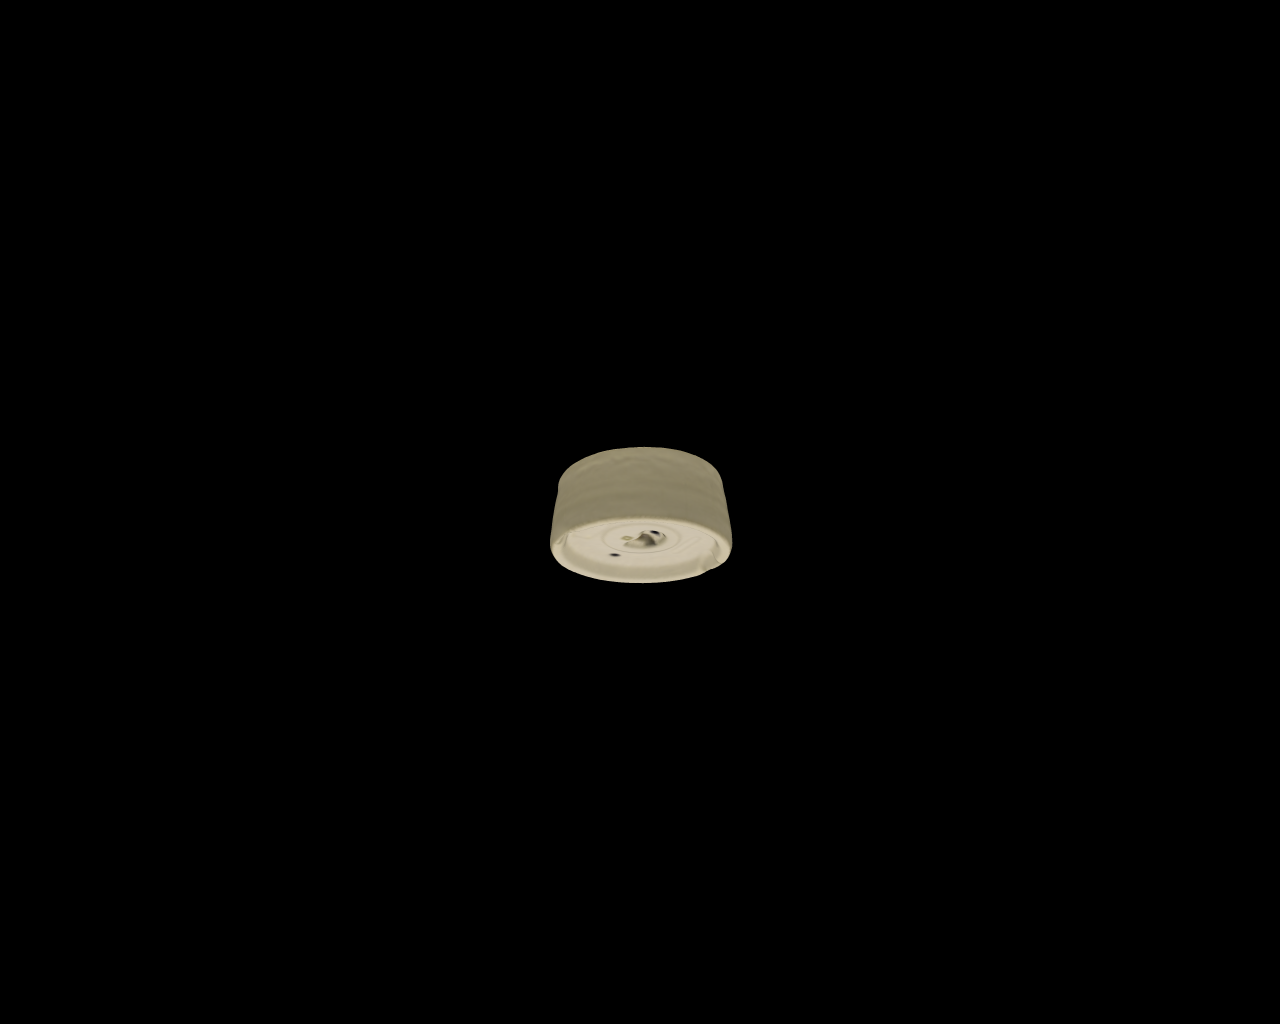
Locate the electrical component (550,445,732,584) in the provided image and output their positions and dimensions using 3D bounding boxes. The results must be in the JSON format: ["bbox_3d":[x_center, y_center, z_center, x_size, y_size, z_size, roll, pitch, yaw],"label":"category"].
[{"bbox_3d":[0.001,-0.003,0.650,0.108,0.060,0.108,0,-23,0],"label":"electrical component"}]
